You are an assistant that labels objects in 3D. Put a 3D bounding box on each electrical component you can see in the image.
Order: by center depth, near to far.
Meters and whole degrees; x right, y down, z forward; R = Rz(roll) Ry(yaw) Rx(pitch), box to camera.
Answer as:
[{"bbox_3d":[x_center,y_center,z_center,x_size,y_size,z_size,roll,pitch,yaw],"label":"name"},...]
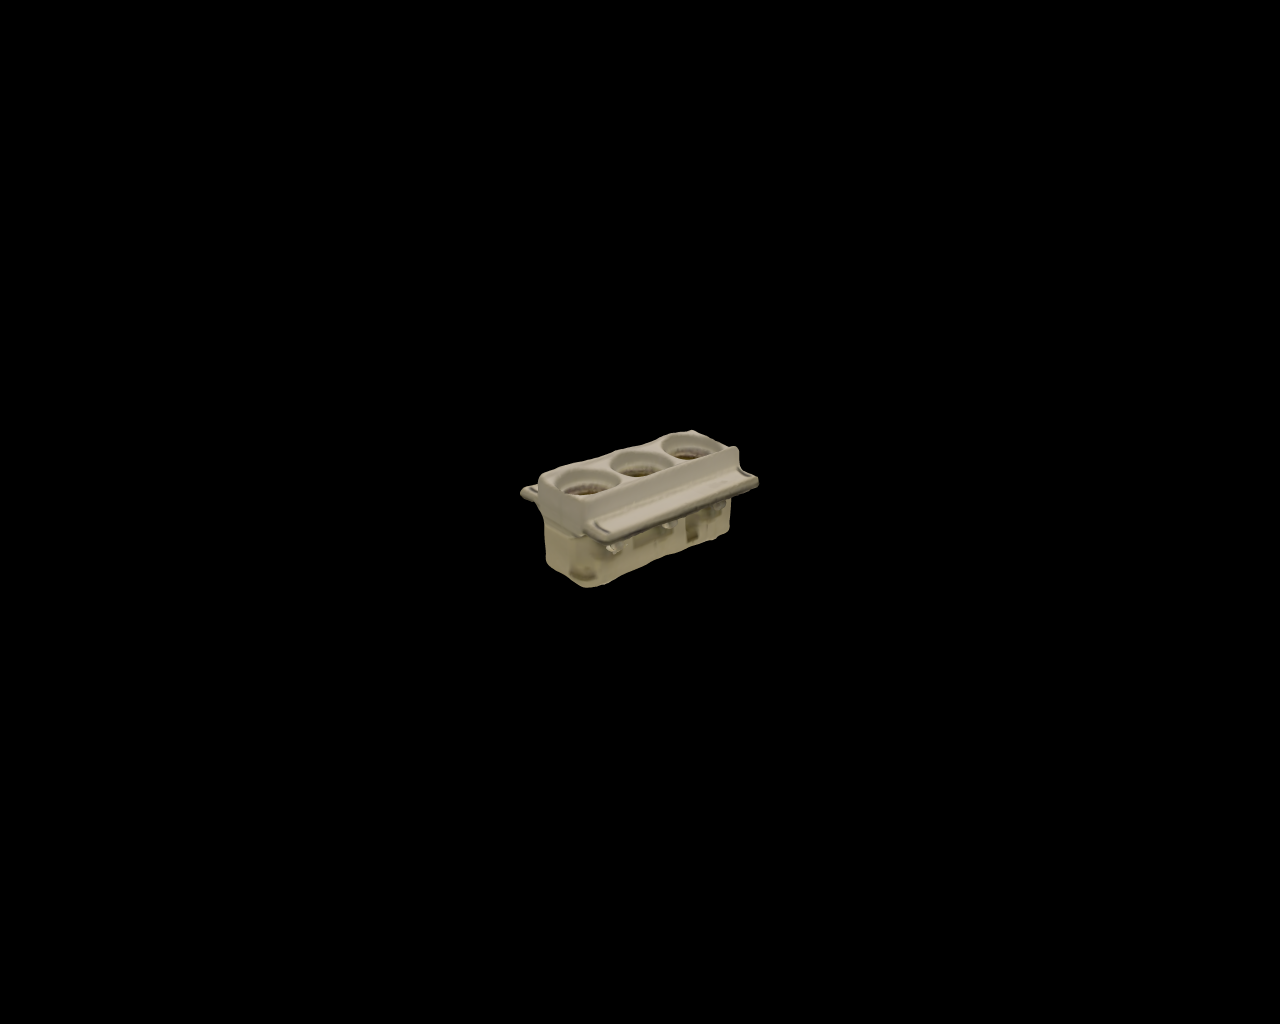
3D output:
[{"bbox_3d":[0.001,-0.003,0.650,0.121,0.063,0.079,-20,32,-36],"label":"electrical component"}]
